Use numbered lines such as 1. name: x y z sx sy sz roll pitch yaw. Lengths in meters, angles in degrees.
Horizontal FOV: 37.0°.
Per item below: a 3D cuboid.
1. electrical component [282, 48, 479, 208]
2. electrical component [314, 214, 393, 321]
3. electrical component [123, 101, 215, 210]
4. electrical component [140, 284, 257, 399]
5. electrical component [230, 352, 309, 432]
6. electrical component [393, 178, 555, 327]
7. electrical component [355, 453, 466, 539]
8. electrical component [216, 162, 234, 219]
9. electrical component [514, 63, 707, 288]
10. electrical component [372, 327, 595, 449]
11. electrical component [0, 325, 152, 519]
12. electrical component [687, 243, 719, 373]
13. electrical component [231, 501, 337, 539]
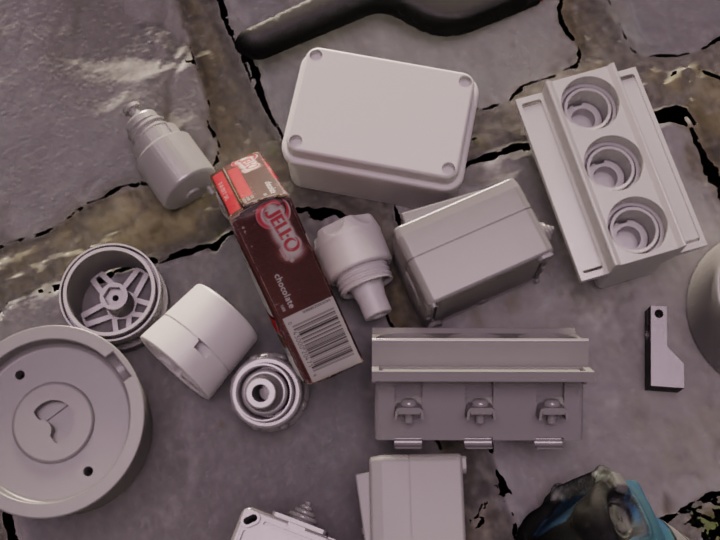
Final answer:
1. electrical component: 0.013 -0.088 0.679 0.113 0.057 0.078 11 74 4
2. electrical component: 0.000 0.000 0.660 0.043 0.043 0.062 -21 75 -5
3. electrical component: -0.125 -0.075 0.685 0.040 0.040 0.078 -35 76 -9
4. electrical component: -0.095 0.042 0.643 0.055 0.055 0.047 39 74 11
5. electrical component: -0.055 0.071 0.627 0.048 0.062 0.048 0 84 1
6. electrical component: 0.071 -0.015 0.653 0.096 0.061 0.061 -23 74 -6
7. electrical component: 0.029 0.154 0.604 0.061 0.061 0.096 -1 73 0
8. electrical component: -0.073 -0.050 0.666 0.035 0.061 0.035 0 73 1
9. electrical component: 0.151 -0.055 0.664 0.079 0.063 0.121 -16 74 -4
10. electrical component: 0.068 0.068 0.627 0.121 0.078 0.063 0 95 1
11. electrical component: -0.173 0.091 0.625 0.108 0.060 0.108 0 73 1
12. electrical component: 0.257 0.017 0.642 0.108 0.060 0.108 0 73 1
13. electrical component: -0.045 0.176 0.598 0.062 0.061 0.096 19 75 7
